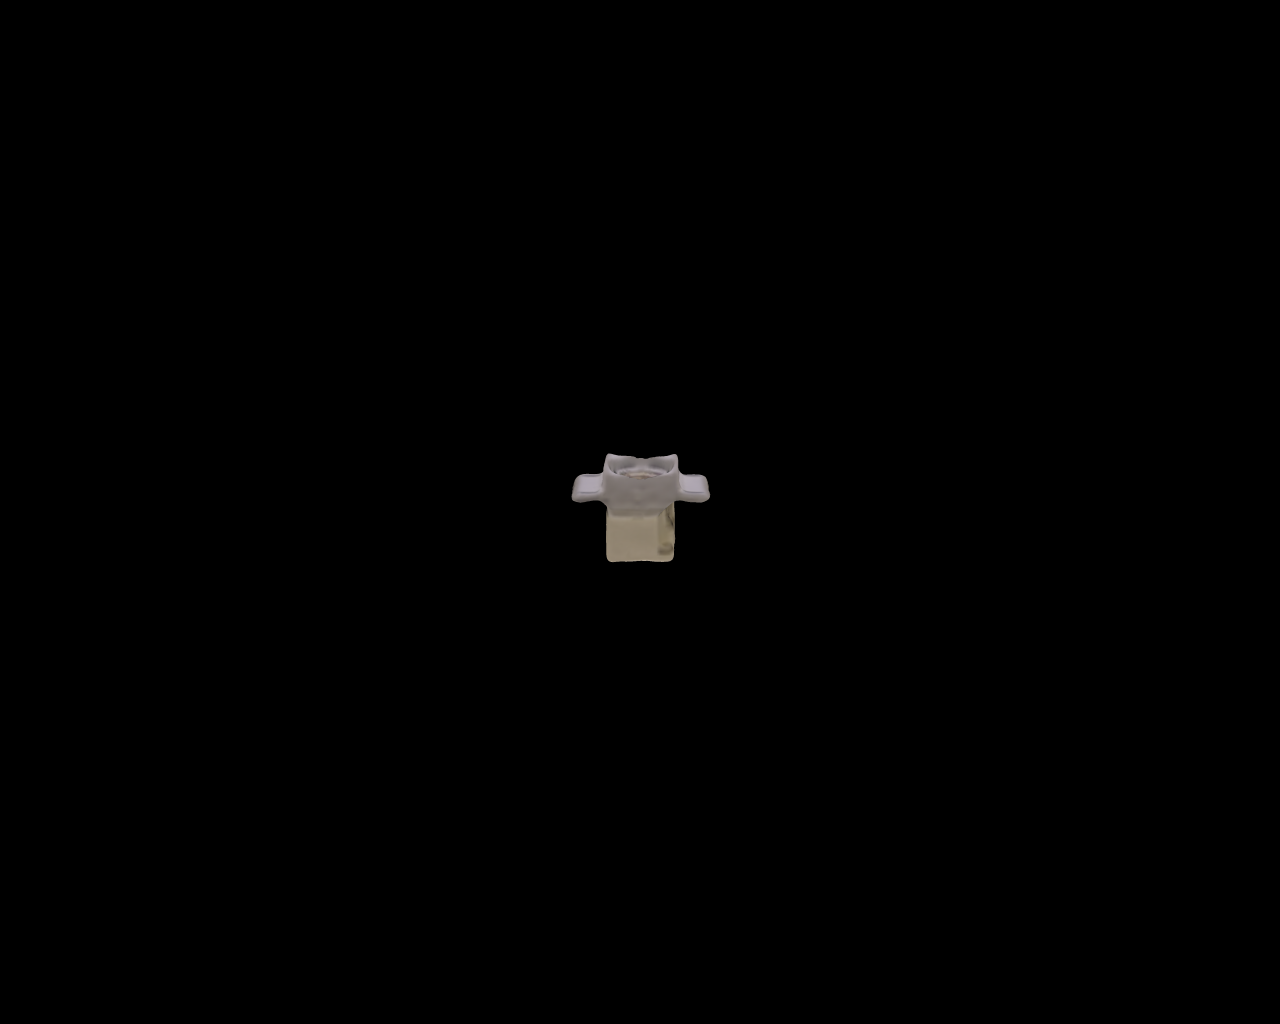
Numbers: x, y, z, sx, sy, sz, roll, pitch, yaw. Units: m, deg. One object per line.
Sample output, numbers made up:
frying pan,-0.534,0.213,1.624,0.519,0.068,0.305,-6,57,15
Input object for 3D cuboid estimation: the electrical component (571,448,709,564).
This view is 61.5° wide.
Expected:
electrical component,0.001,-0.003,0.650,0.081,0.063,0.042,1,20,2
